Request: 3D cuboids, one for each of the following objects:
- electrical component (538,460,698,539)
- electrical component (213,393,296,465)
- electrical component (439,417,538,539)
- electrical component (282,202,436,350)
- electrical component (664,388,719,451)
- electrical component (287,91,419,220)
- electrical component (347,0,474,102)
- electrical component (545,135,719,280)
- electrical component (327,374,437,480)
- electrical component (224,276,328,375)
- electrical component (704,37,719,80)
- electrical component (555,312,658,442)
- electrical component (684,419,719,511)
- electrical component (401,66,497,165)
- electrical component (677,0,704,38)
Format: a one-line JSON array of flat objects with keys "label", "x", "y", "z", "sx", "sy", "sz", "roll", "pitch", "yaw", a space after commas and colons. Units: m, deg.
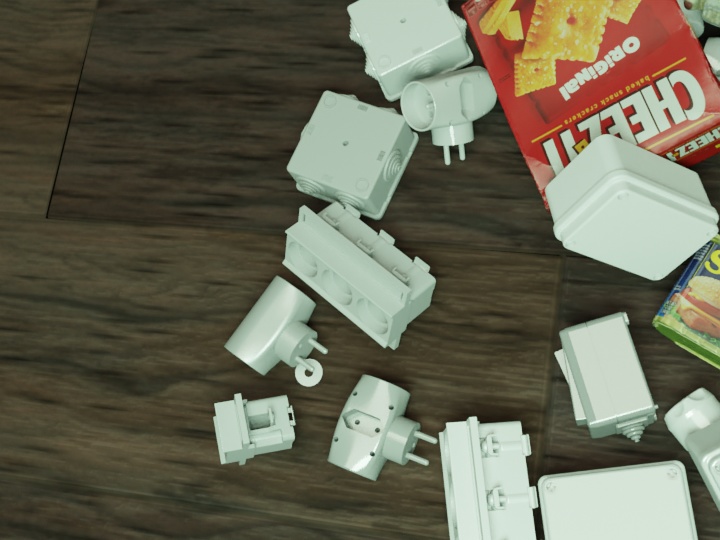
[{"label": "electrical component", "x": 0.196, "y": 0.205, "z": 0.808, "sx": 0.109, "sy": 0.056, "sz": 0.108, "roll": -9, "pitch": 71, "yaw": 12}, {"label": "electrical component", "x": -0.088, "y": 0.132, "z": 0.898, "sx": 0.064, "sy": 0.081, "sz": 0.042, "roll": -7, "pitch": 70, "yaw": -12}, {"label": "electrical component", "x": 0.101, "y": 0.180, "z": 0.833, "sx": 0.063, "sy": 0.078, "sz": 0.121, "roll": -3, "pitch": 71, "yaw": -5}, {"label": "electrical component", "x": 0.000, "y": 0.000, "z": 0.916, "sx": 0.121, "sy": 0.078, "sz": 0.063, "roll": 39, "pitch": 56, "yaw": 22}, {"label": "electrical component", "x": 0.267, "y": 0.125, "z": 0.823, "sx": 0.043, "sy": 0.043, "sz": 0.062, "roll": -37, "pitch": 70, "yaw": 1}, {"label": "electrical component", "x": -0.007, "y": -0.104, "z": 0.962, "sx": 0.100, "sy": 0.048, "sz": 0.099, "roll": 22, "pitch": 79, "yaw": 20}, {"label": "electrical component", "x": 0.045, "y": -0.217, "z": 0.985, "sx": 0.100, "sy": 0.048, "sz": 0.099, "roll": -25, "pitch": 67, "yaw": 7}, {"label": "electrical component", "x": 0.210, "y": -0.046, "z": 0.832, "sx": 0.078, "sy": 0.113, "sz": 0.057, "roll": -47, "pitch": 37, "yaw": 38}, {"label": "electrical component", "x": 0.024, "y": 0.135, "z": 0.882, "sx": 0.079, "sy": 0.043, "sz": 0.077, "roll": 19, "pitch": 78, "yaw": 19}, {"label": "electrical component", "x": -0.064, "y": 0.057, "z": 0.928, "sx": 0.079, "sy": 0.044, "sz": 0.077, "roll": 34, "pitch": 84, "yaw": 21}, {"label": "electrical component", "x": 0.331, "y": -0.181, "z": 0.902, "sx": 0.077, "sy": 0.044, "sz": 0.079, "roll": 18, "pitch": 78, "yaw": 19}, {"label": "electrical component", "x": 0.193, "y": 0.091, "z": 0.843, "sx": 0.061, "sy": 0.061, "sz": 0.096, "roll": -17, "pitch": 70, "yaw": 9}, {"label": "electrical component", "x": 0.310, "y": 0.149, "z": 0.775, "sx": 0.109, "sy": 0.056, "sz": 0.108, "roll": -28, "pitch": 99, "yaw": 4}, {"label": "electrical component", "x": 0.080, "y": -0.133, "z": 0.942, "sx": 0.043, "sy": 0.077, "sz": 0.079, "roll": 13, "pitch": 117, "yaw": 48}, {"label": "electrical component", "x": 0.275, "y": -0.233, "z": 0.935, "sx": 0.040, "sy": 0.040, "sz": 0.078, "roll": -5, "pitch": 71, "yaw": 13}]
